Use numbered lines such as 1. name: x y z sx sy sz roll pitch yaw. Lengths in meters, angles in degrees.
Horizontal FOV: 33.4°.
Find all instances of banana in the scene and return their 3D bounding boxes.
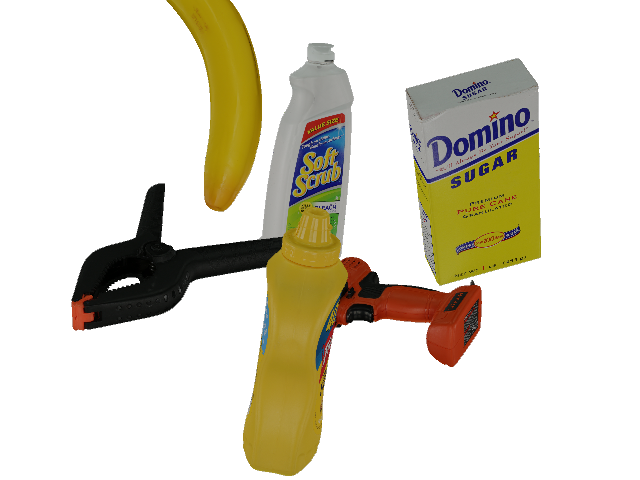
1. banana: -0.078 -0.119 0.767 0.069 0.198 0.037 -22 -13 6

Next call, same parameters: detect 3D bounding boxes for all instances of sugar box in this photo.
1. sugar box: 0.123 -0.049 0.837 0.093 0.176 0.048 -16 45 -4

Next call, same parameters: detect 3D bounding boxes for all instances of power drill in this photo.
1. power drill: 0.062 0.079 1.115 0.188 0.057 0.184 11 29 24

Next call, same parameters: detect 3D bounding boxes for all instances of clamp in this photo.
1. clamp: -0.150 0.015 0.952 0.165 0.036 0.209 27 39 31

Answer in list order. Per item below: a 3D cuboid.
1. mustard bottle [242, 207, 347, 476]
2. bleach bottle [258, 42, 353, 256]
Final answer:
1. mustard bottle: -0.017 0.066 0.770 0.058 0.192 0.096 11 24 5
2. bleach bottle: -0.015 -0.101 1.236 0.102 0.251 0.068 -4 20 -21
